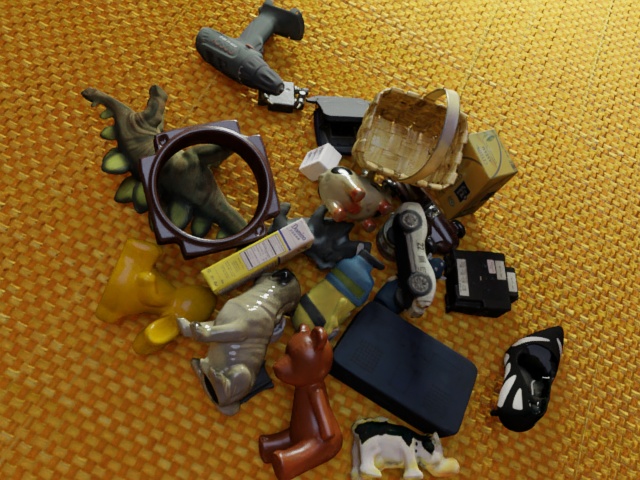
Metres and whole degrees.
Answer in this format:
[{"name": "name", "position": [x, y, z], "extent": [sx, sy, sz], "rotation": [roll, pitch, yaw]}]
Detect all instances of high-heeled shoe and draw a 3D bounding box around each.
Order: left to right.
[{"name": "high-heeled shoe", "position": [0.367, 0.216, 0.894], "extent": [0.086, 0.145, 0.249], "rotation": [42, 67, 7]}]

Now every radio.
[{"name": "radio", "position": [0.136, 0.212, 0.888], "extent": [0.230, 0.073, 0.131], "rotation": [32, 63, 1]}]

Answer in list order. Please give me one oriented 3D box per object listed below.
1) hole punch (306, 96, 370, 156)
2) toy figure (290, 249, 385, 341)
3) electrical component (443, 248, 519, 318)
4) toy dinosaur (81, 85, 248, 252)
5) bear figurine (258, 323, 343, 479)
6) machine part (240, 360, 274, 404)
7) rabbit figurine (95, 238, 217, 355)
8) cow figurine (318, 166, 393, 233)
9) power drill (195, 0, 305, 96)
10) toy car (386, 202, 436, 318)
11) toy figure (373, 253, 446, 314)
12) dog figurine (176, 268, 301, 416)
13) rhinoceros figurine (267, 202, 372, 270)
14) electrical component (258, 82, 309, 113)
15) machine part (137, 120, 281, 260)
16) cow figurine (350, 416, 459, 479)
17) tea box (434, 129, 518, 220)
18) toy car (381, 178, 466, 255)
[{"name": "hole punch", "position": [0.046, -0.228, 1.066], "extent": [0.142, 0.092, 0.116], "rotation": [-3, 38, -11]}, {"name": "toy figure", "position": [0.028, 0.091, 0.896], "extent": [0.089, 0.082, 0.180], "rotation": [38, 88, 24]}, {"name": "electrical component", "position": [0.297, 0.081, 0.988], "extent": [0.134, 0.058, 0.115], "rotation": [7, 67, -9]}, {"name": "toy dinosaur", "position": [-0.244, -0.107, 0.936], "extent": [0.471, 0.105, 0.198], "rotation": [38, 72, 2]}, {"name": "bear figurine", "position": [-0.033, 0.229, 0.793], "extent": [0.132, 0.120, 0.195], "rotation": [-13, 94, -22]}, {"name": "machine part", "position": [-0.137, 0.189, 0.858], "extent": [0.084, 0.039, 0.139], "rotation": [-26, 76, -16]}, {"name": "rabbit figurine", "position": [-0.247, 0.093, 0.838], "extent": [0.173, 0.122, 0.162], "rotation": [22, 55, -23]}, {"name": "cow figurine", "position": [0.066, -0.080, 0.960], "extent": [0.194, 0.085, 0.127], "rotation": [13, 36, -53]}, {"name": "power drill", "position": [-0.117, -0.386, 1.082], "extent": [0.232, 0.085, 0.207], "rotation": [28, 65, 19]}, {"name": "toy car", "position": [0.155, 0.032, 0.906], "extent": [0.056, 0.073, 0.202], "rotation": [2, 64, -14]}, {"name": "toy figure", "position": [0.162, 0.077, 0.960], "extent": [0.154, 0.064, 0.058], "rotation": [-33, 36, -27]}, {"name": "dog figurine", "position": [-0.095, 0.148, 0.810], "extent": [0.190, 0.121, 0.172], "rotation": [-21, 109, -28]}, {"name": "rhinoceros figurine", "position": [-0.002, -0.003, 0.952], "extent": [0.190, 0.073, 0.112], "rotation": [9, 64, -8]}, {"name": "electrical component", "position": [-0.074, -0.288, 1.079], "extent": [0.102, 0.045, 0.078], "rotation": [10, 66, -8]}, {"name": "machine part", "position": [-0.175, -0.080, 0.857], "extent": [0.201, 0.087, 0.201], "rotation": [-14, 89, -15]}, {"name": "cow figurine", "position": [0.132, 0.327, 0.840], "extent": [0.167, 0.068, 0.098], "rotation": [5, 60, -11]}, {"name": "tea box", "position": [0.283, -0.119, 1.011], "extent": [0.068, 0.169, 0.098], "rotation": [-15, 69, -20]}, {"name": "toy car", "position": [0.199, -0.063, 1.035], "extent": [0.089, 0.053, 0.202], "rotation": [-26, 75, -18]}]
